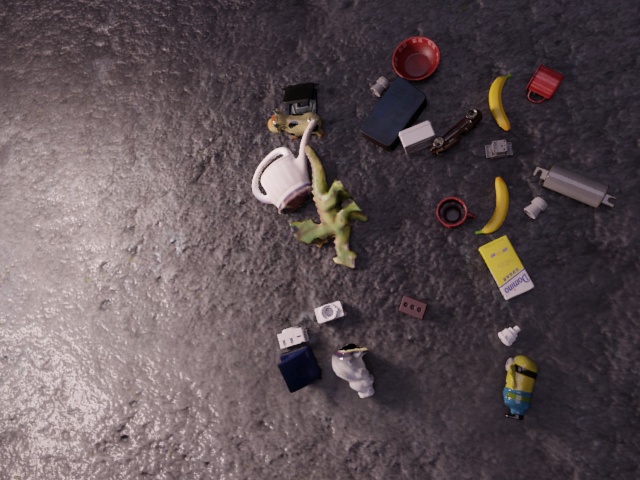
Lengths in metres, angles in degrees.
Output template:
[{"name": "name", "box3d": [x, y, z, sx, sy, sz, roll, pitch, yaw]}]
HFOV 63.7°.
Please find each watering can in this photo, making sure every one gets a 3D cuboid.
[{"name": "watering can", "box3d": [-0.094, -0.234, 1.771, 0.343, 0.104, 0.227, -40, 71, 23]}]

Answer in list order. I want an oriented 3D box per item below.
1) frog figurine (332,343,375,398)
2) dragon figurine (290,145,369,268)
[{"name": "frog figurine", "box3d": [0.103, 0.415, 1.605, 0.136, 0.123, 0.160, -10, 86, 47]}, {"name": "dragon figurine", "box3d": [0.005, -0.085, 1.696, 0.241, 0.123, 0.410, -39, 91, 9]}]
